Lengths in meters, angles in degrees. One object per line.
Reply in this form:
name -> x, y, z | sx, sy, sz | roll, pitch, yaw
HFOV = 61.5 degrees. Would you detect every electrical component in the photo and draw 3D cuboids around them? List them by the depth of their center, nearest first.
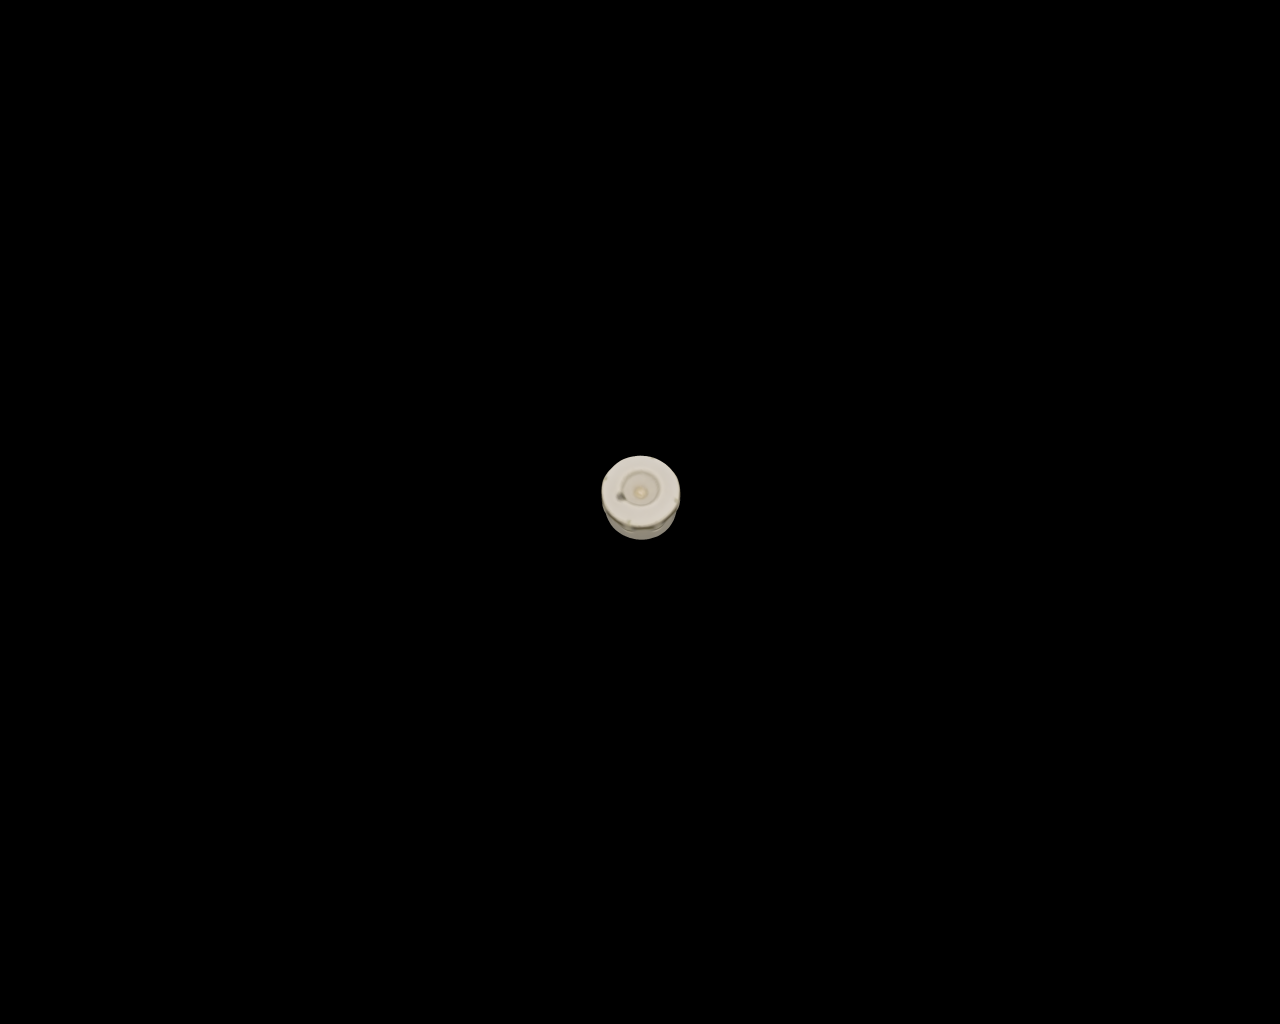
electrical component -> 0.001, -0.003, 0.650 | 0.048, 0.048, 0.062 | 0, -23, 0
